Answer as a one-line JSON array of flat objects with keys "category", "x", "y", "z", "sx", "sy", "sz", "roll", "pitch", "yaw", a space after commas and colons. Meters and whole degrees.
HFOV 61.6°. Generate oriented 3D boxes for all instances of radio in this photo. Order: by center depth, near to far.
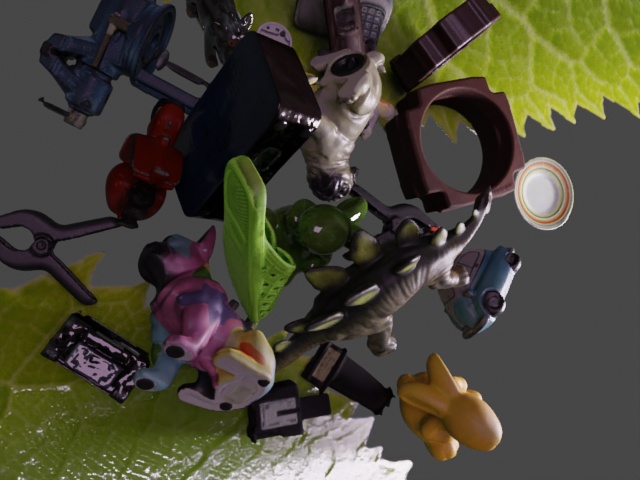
[{"category": "radio", "x": -0.104, "y": -0.131, "z": 0.682, "sx": 0.073, "sy": 0.229, "sz": 0.131, "roll": 5, "pitch": 52, "yaw": -45}]

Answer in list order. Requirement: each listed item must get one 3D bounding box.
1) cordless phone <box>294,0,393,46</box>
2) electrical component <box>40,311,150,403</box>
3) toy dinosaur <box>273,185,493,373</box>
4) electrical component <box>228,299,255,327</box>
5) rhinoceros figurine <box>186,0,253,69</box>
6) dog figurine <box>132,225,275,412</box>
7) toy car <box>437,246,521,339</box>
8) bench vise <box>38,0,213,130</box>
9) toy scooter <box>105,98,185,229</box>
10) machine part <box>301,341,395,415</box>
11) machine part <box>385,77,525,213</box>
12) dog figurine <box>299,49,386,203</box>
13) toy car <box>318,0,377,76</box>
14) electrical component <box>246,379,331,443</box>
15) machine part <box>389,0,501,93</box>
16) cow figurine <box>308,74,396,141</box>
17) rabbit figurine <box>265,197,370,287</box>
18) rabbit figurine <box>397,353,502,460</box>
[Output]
[{"category": "cordless phone", "x": 0.026, "y": -0.314, "z": 0.844, "sx": 0.146, "sy": 0.089, "sz": 0.184, "roll": 8, "pitch": 100, "yaw": -18}, {"category": "electrical component", "x": -0.273, "y": 0.141, "z": 0.662, "sx": 0.115, "sy": 0.134, "sz": 0.058, "roll": 35, "pitch": 77, "yaw": -12}, {"category": "toy dinosaur", "x": 0.056, "y": 0.082, "z": 0.745, "sx": 0.471, "sy": 0.198, "sz": 0.105, "roll": -43, "pitch": 55, "yaw": 6}, {"category": "electrical component", "x": -0.135, "y": 0.134, "z": 0.768, "sx": 0.063, "sy": 0.021, "sz": 0.094, "roll": 40, "pitch": 73, "yaw": -11}, {"category": "rhinoceros figurine", "x": -0.129, "y": -0.299, "z": 0.767, "sx": 0.073, "sy": 0.112, "sz": 0.190, "roll": -22, "pitch": 84, "yaw": -22}, {"category": "dog figurine", "x": -0.143, "y": 0.085, "z": 0.680, "sx": 0.191, "sy": 0.108, "sz": 0.219, "roll": 25, "pitch": 37, "yaw": -24}, {"category": "toy car", "x": 0.246, "y": 0.069, "z": 0.864, "sx": 0.103, "sy": 0.109, "sz": 0.161, "roll": 29, "pitch": 67, "yaw": 4}, {"category": "bench vise", "x": -0.234, "y": -0.224, "z": 0.722, "sx": 0.240, "sy": 0.129, "sz": 0.223, "roll": 27, "pitch": 79, "yaw": -10}, {"category": "toy scooter", "x": -0.216, "y": -0.079, "z": 0.671, "sx": 0.075, "sy": 0.135, "sz": 0.183, "roll": 19, "pitch": 120, "yaw": -30}, {"category": "machine part", "x": 0.045, "y": 0.212, "z": 0.810, "sx": 0.139, "sy": 0.039, "sz": 0.084, "roll": 31, "pitch": 67, "yaw": -1}, {"category": "machine part", "x": 0.221, "y": -0.154, "z": 0.884, "sx": 0.201, "sy": 0.087, "sz": 0.201, "roll": -15, "pitch": 90, "yaw": -21}, {"category": "dog figurine", "x": 0.037, "y": -0.156, "z": 0.770, "sx": 0.172, "sy": 0.190, "sz": 0.121, "roll": -22, "pitch": 48, "yaw": 10}, {"category": "toy car", "x": 0.033, "y": -0.335, "z": 0.777, "sx": 0.089, "sy": 0.053, "sz": 0.201, "roll": -10, "pitch": 116, "yaw": -4}, {"category": "electrical component", "x": -0.048, "y": 0.240, "z": 0.773, "sx": 0.119, "sy": 0.048, "sz": 0.074, "roll": -9, "pitch": 88, "yaw": -19}, {"category": "machine part", "x": 0.194, "y": -0.311, "z": 0.848, "sx": 0.179, "sy": 0.179, "sz": 0.056, "roll": -39, "pitch": 95, "yaw": -18}, {"category": "cow figurine", "x": 0.029, "y": -0.193, "z": 0.828, "sx": 0.167, "sy": 0.068, "sz": 0.098, "roll": 14, "pitch": 110, "yaw": -14}, {"category": "rabbit figurine", "x": -0.002, "y": -0.002, "z": 0.748, "sx": 0.159, "sy": 0.170, "sz": 0.121, "roll": -9, "pitch": 88, "yaw": -19}, {"category": "rabbit figurine", "x": 0.194, "y": 0.244, "z": 0.791, "sx": 0.122, "sy": 0.173, "sz": 0.162, "roll": -40, "pitch": 102, "yaw": -14}]
